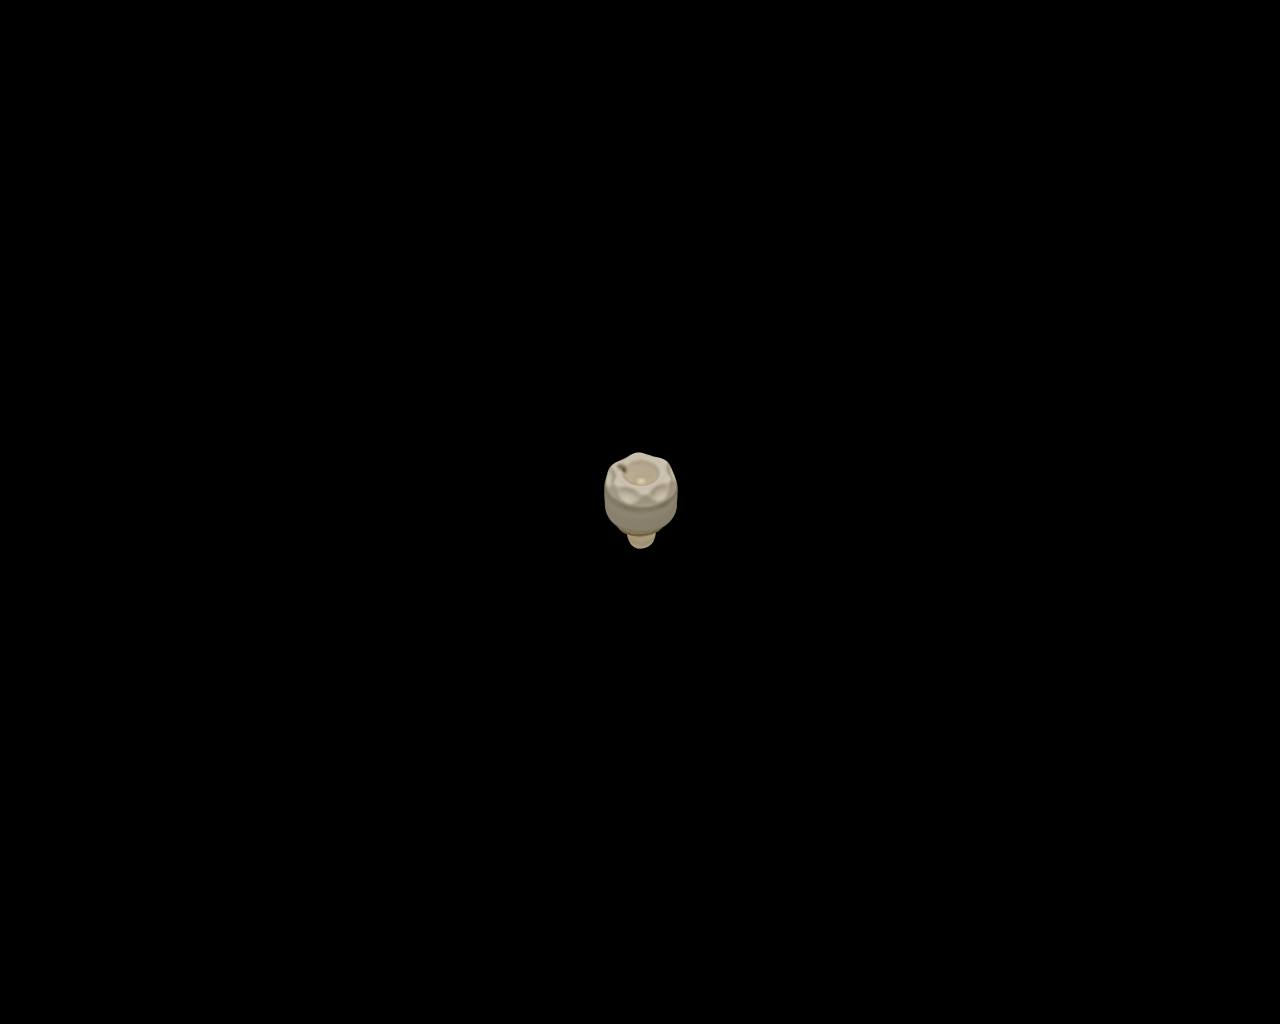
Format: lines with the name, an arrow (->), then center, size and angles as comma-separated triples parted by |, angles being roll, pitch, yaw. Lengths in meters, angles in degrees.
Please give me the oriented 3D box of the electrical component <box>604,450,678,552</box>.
electrical component -> 0.001, -0.003, 0.650 | 0.043, 0.062, 0.043 | 0, 45, 0
